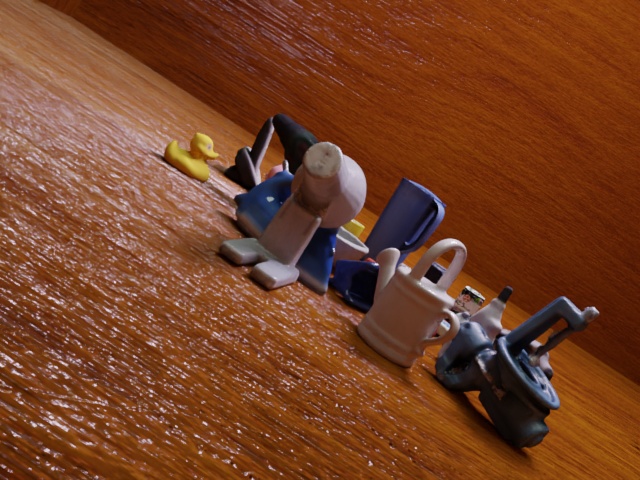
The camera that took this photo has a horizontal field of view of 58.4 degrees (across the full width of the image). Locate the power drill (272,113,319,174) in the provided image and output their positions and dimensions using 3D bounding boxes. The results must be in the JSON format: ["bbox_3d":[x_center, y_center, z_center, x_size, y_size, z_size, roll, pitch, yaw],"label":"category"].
[{"bbox_3d":[-0.066,-0.132,1.192,0.229,0.208,0.076,38,10,29],"label":"power drill"}]

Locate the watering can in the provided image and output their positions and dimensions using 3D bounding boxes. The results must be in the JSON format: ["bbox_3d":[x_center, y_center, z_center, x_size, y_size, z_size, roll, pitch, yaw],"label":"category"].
[{"bbox_3d":[0.141,0.076,0.847,0.172,0.194,0.101,36,10,22],"label":"watering can"}]

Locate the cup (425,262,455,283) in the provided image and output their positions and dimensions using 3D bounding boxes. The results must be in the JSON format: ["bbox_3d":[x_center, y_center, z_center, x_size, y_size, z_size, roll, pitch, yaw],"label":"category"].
[{"bbox_3d":[0.296,0.114,1.500,0.092,0.095,0.118,32,9,-6],"label":"cup"}]

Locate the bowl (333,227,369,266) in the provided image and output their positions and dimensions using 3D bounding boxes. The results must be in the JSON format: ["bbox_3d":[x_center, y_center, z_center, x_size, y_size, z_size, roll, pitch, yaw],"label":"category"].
[{"bbox_3d":[0.011,0.004,1.163,0.167,0.074,0.167,32,9,-5],"label":"bowl"}]

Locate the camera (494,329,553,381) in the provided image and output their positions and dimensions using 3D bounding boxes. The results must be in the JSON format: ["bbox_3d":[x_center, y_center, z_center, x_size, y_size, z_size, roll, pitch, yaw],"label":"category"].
[{"bbox_3d":[0.389,0.232,1.170,0.137,0.101,0.142,27,11,-32],"label":"camera"}]

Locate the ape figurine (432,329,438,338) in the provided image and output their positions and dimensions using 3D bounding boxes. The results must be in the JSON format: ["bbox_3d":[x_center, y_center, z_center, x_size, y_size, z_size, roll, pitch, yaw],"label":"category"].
[{"bbox_3d":[0.180,0.130,1.021,0.077,0.092,0.076,40,11,38],"label":"ape figurine"}]

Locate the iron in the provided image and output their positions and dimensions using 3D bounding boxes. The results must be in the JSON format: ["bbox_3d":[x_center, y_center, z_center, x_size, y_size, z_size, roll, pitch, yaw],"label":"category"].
[{"bbox_3d":[-0.034,-0.032,0.987,0.257,0.141,0.119,40,11,38],"label":"iron"}]

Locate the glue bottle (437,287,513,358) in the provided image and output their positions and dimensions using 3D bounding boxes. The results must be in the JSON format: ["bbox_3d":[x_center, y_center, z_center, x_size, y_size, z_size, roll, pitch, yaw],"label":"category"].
[{"bbox_3d":[0.269,0.151,0.959,0.037,0.173,0.078,28,10,-28],"label":"glue bottle"}]

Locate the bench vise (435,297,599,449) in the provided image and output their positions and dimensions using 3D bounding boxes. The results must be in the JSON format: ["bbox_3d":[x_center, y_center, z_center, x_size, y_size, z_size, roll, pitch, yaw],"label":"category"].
[{"bbox_3d":[0.277,0.154,0.824,0.206,0.219,0.122,37,10,26],"label":"bench vise"}]

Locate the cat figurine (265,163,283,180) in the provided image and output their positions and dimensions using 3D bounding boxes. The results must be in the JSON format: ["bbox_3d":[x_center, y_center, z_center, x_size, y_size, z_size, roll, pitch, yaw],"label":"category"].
[{"bbox_3d":[-0.098,-0.141,1.422,0.067,0.117,0.128,35,9,15],"label":"cat figurine"}]

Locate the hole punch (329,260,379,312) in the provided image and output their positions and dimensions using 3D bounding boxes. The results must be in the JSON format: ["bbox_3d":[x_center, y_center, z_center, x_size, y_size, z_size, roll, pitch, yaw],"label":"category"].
[{"bbox_3d":[0.080,0.069,1.008,0.109,0.091,0.100,26,11,-37],"label":"hole punch"}]

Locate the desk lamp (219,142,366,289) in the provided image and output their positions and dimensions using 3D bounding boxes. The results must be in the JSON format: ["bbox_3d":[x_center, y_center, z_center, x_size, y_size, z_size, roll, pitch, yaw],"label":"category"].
[{"bbox_3d":[-0.022,-0.044,0.860,0.118,0.213,0.204,34,9,9],"label":"desk lamp"}]

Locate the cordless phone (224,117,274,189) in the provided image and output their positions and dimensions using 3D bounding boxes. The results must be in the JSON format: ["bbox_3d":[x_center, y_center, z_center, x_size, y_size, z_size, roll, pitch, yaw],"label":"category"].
[{"bbox_3d":[-0.155,-0.226,1.463,0.094,0.185,0.147,31,9,-10],"label":"cordless phone"}]

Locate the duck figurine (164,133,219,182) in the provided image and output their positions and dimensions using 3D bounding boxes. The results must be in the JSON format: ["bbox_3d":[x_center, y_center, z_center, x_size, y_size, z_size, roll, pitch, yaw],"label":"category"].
[{"bbox_3d":[-0.259,-0.180,1.175,0.105,0.086,0.077,30,9,-15],"label":"duck figurine"}]
